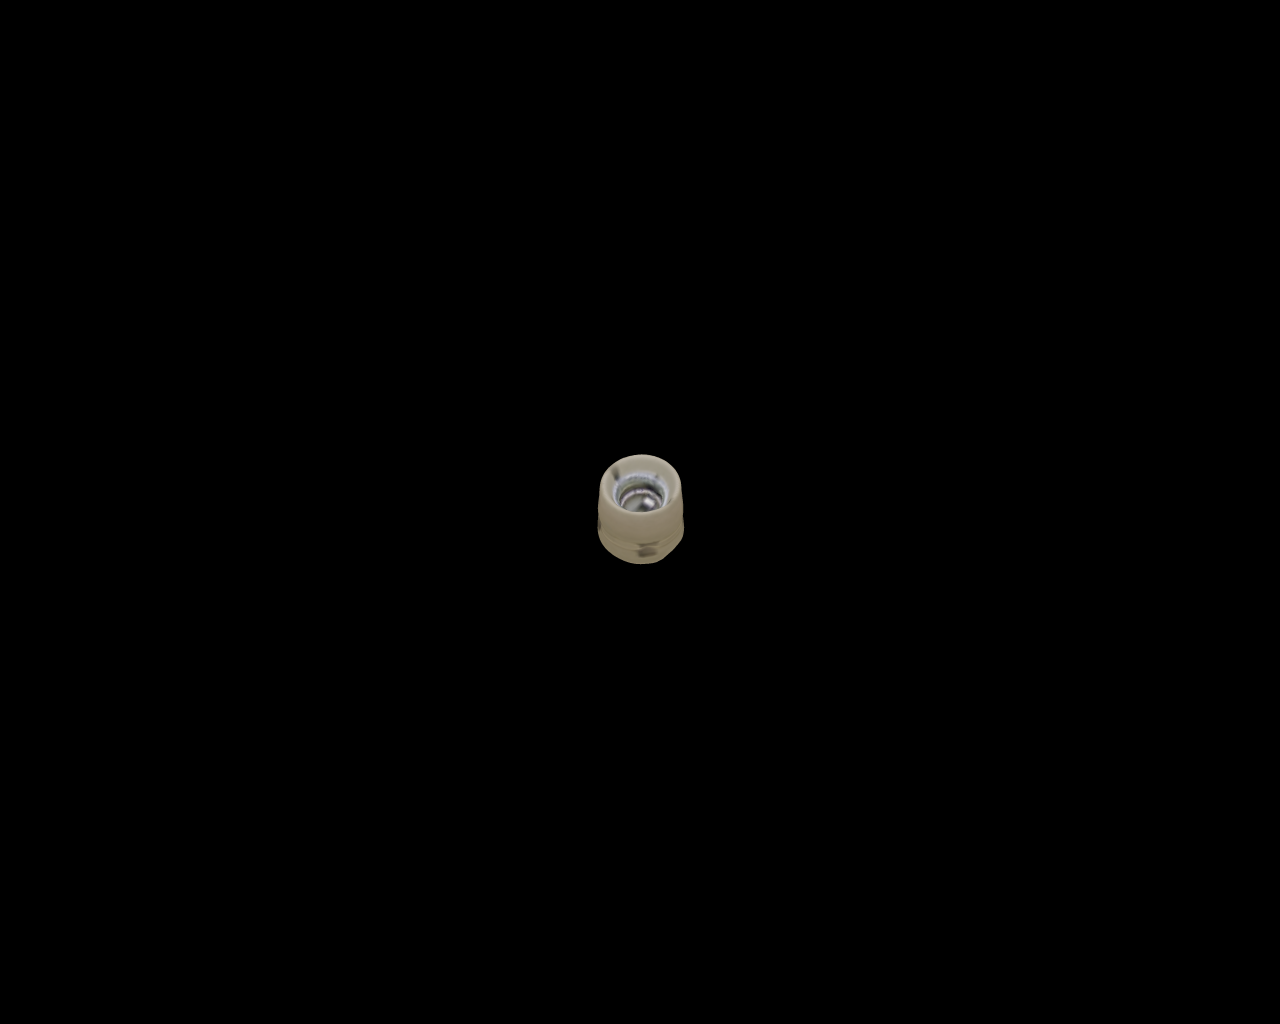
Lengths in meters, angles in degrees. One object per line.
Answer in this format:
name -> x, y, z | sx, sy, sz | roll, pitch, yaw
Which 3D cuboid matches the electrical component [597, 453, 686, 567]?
electrical component -> 0.001, -0.003, 0.650 | 0.055, 0.055, 0.047 | 0, -38, 0
